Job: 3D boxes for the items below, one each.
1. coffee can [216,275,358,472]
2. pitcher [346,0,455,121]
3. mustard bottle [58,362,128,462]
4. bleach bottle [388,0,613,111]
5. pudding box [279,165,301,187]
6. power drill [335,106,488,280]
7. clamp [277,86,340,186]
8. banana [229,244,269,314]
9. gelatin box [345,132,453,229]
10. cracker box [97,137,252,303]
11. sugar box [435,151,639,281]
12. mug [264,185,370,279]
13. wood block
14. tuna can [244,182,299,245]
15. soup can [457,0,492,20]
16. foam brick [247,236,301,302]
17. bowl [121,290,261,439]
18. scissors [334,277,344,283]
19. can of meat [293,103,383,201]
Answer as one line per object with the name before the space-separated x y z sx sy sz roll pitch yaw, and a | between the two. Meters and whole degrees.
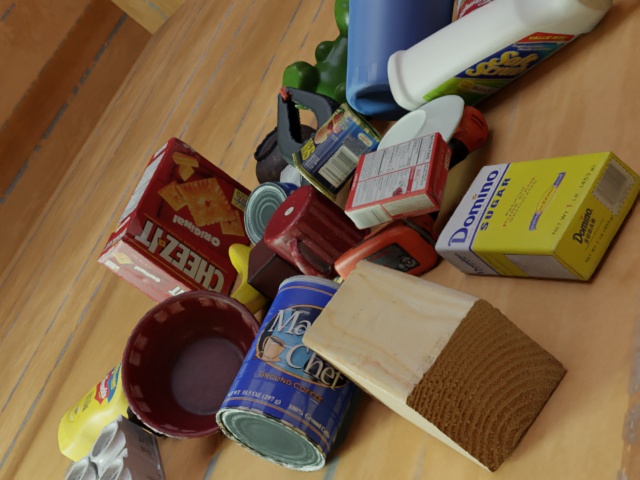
coffee can | -0.016 0.116 0.938 0.103 0.102 0.140 -23 34 53
pitcher | 0.103 -0.263 1.233 0.145 0.149 0.243 57 -143 -71
mustard bottle | -0.266 0.206 1.403 0.192 0.058 0.096 -43 22 23
bleach bottle | 0.185 -0.203 1.047 0.251 0.102 0.068 -29 61 46
pudding box | -0.013 -0.079 1.364 0.090 0.039 0.113 -45 19 25
power drill | 0.076 -0.037 1.063 0.185 0.057 0.187 -31 28 45
clamp | 0.010 -0.110 1.247 0.165 0.036 0.210 -37 57 25
banana | -0.089 0.049 1.275 0.197 0.069 0.037 -76 0 -67
gelatin box | 0.072 -0.053 0.968 0.089 0.030 0.073 -14 44 32
cracker box | -0.180 -0.014 1.433 0.072 0.164 0.213 -37 24 41
sugar box | 0.167 -0.018 0.850 0.093 0.048 0.176 -57 21 -14
mug | -0.008 0.001 1.147 0.093 0.081 0.117 -40 23 29
wood block | 0.077 0.086 0.804 0.090 0.090 0.206 -54 19 -7
tuna can | -0.053 -0.029 1.302 0.086 0.033 0.086 -1 88 44
soup can | 0.184 -0.244 1.168 0.069 0.068 0.102 -41 22 29
foam brick | -0.048 0.029 1.235 0.053 0.051 0.078 -45 20 21
bowl | -0.128 0.138 1.145 0.162 0.162 0.055 -57 -22 -13
scissors | -0.029 0.108 1.090 0.202 0.016 0.096 -51 4 17
can of meat | 0.020 -0.098 1.152 0.084 0.057 0.102 -47 13 9
